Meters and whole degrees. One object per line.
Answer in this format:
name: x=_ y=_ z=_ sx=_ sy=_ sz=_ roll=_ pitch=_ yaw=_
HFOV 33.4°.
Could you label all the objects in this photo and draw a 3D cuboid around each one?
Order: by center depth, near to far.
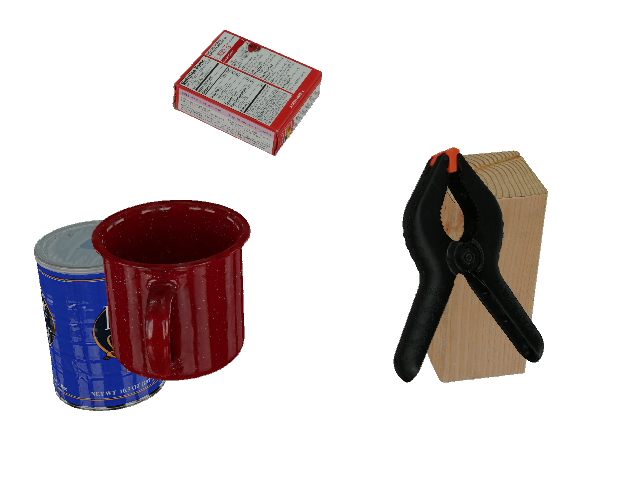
mug: x=-0.087 y=0.036 z=0.634 sx=0.093 sy=0.081 sz=0.117 roll=-1 pitch=26 yaw=-2
clamp: x=0.093 y=0.021 z=0.783 sx=0.120 sy=0.171 sz=0.039 roll=-15 pitch=-3 yaw=-27
gelatin box: x=-0.054 y=-0.111 z=0.796 sx=0.089 sy=0.073 sz=0.030 roll=25 pitch=-36 yaw=11
coffee can: x=-0.194 y=0.065 z=0.952 sx=0.103 sy=0.140 sz=0.103 roll=-2 pitch=24 yaw=0
wood block: x=0.154 y=0.027 z=1.039 sx=0.090 sy=0.206 sz=0.090 roll=-5 pitch=32 yaw=-8
